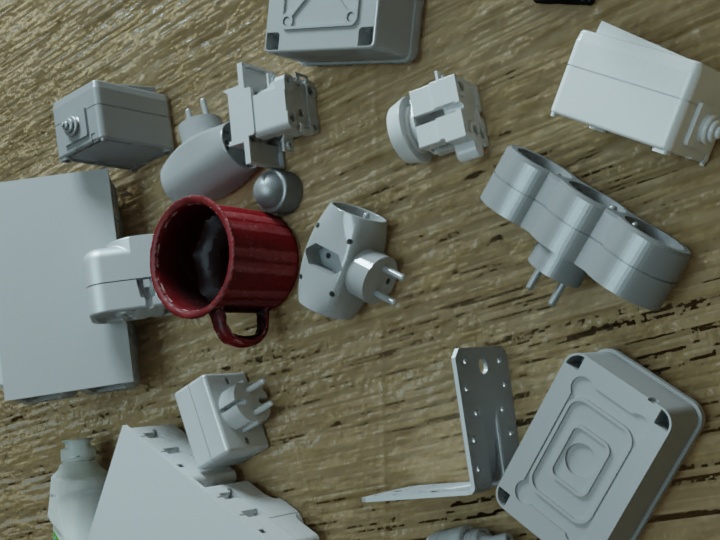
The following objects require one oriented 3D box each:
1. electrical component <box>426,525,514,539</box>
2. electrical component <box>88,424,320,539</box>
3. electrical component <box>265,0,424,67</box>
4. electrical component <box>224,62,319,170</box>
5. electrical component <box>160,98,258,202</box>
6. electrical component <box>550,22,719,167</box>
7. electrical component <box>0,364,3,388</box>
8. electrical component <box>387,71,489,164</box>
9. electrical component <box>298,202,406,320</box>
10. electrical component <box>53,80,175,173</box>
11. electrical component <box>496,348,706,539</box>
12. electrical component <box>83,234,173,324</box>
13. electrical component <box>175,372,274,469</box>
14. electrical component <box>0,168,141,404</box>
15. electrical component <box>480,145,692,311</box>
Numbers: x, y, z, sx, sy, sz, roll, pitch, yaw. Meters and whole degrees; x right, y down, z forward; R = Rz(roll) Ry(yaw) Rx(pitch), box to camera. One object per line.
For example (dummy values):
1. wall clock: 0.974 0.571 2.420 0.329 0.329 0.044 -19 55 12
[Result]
1. electrical component: 0.074 0.186 0.713 0.061 0.035 0.035 -24 73 33
2. electrical component: -0.125 0.211 0.853 0.186 0.060 0.105 28 105 36
3. electrical component: -0.010 -0.207 0.786 0.109 0.056 0.108 7 92 39
4. electrical component: -0.067 -0.122 0.837 0.064 0.042 0.081 -12 81 34
5. electrical component: -0.127 -0.102 0.882 0.077 0.043 0.079 -27 71 35
6. electrical component: 0.173 -0.102 0.631 0.096 0.062 0.061 27 104 36
7. electrical component: -0.303 0.054 1.006 0.078 0.057 0.113 -4 85 38
8. electrical component: 0.052 -0.101 0.739 0.055 0.048 0.066 -16 77 29
9. electrical component: 0.000 0.000 0.775 0.079 0.043 0.077 28 105 36
10. electrical component: -0.216 -0.126 0.921 0.062 0.096 0.061 -18 77 37
11. electrical component: 0.145 0.111 0.645 0.078 0.057 0.113 36 109 34
12. electrical component: -0.176 0.006 0.883 0.053 0.095 0.059 129 132 -74
13. electrical component: -0.097 0.110 0.844 0.077 0.047 0.065 -34 68 32
14. electrical component: -0.256 0.016 0.933 0.105 0.060 0.186 -8 79 -5
15. electrical component: 0.129 -0.014 0.667 0.138 0.052 0.073 39 111 33
